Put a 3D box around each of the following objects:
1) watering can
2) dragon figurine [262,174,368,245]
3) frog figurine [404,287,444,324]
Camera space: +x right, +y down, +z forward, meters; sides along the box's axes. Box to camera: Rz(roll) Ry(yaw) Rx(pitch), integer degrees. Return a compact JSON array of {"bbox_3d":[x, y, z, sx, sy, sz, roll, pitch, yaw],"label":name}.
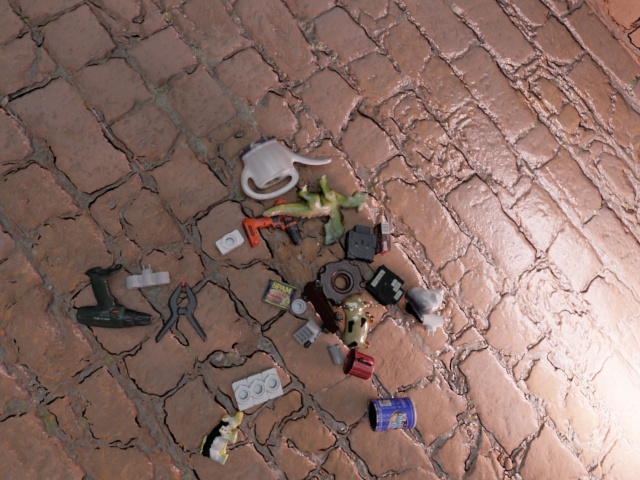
[{"bbox_3d":[-0.148,-0.289,1.895,0.350,0.225,0.103,-30,-6,-17],"label":"watering can"},{"bbox_3d":[0.006,-0.094,1.876,0.415,0.242,0.121,-32,4,-25],"label":"dragon figurine"},{"bbox_3d":[0.390,0.211,1.878,0.161,0.121,0.137,-32,14,-17],"label":"frog figurine"}]
